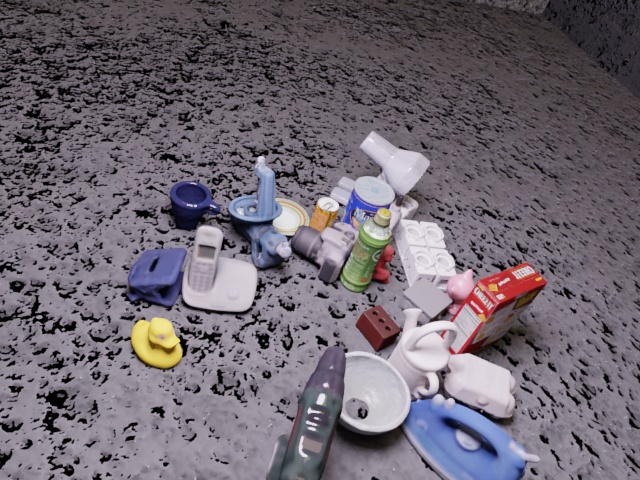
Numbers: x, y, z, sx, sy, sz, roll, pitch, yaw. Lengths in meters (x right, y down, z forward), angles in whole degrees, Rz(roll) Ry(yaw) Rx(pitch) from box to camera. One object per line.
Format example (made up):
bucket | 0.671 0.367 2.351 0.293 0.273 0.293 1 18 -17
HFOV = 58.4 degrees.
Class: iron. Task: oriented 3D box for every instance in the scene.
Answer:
iron | 0.260 0.353 1.032 0.258 0.141 0.119 35 43 15

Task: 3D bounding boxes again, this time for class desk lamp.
desk lamp | 0.155 -0.165 1.481 0.203 0.213 0.118 26 42 6

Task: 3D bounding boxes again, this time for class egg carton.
egg carton | 0.326 0.299 1.170 0.150 0.069 0.107 22 42 2

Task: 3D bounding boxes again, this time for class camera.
camera | 0.012 0.005 1.330 0.136 0.101 0.143 28 42 8

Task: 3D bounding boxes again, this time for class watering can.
watering can | 0.195 0.213 1.113 0.101 0.194 0.172 -14 52 -33

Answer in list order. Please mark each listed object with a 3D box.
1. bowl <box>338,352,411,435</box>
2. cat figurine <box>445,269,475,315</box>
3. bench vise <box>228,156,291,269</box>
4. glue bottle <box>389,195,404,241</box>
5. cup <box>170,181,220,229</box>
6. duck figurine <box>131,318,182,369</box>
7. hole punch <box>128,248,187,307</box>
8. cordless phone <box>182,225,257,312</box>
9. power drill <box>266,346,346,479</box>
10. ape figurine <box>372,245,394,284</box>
bowl | 0.079 0.297 1.068 0.167 0.075 0.167 12 42 -10
cat figurine | 0.340 0.117 1.331 0.128 0.118 0.067 2 45 -20
bench vise | -0.112 -0.062 1.260 0.207 0.220 0.122 37 44 18
glue bottle | 0.170 -0.043 1.389 0.037 0.173 0.078 36 44 17
cup | -0.282 -0.067 1.290 0.117 0.095 0.092 23 42 3
duck figurine | -0.294 0.174 1.039 0.104 0.086 0.078 35 43 16
hole punch | -0.323 0.065 1.137 0.101 0.091 0.108 15 42 -7
cordless phone | -0.191 0.054 1.132 0.148 0.185 0.094 7 43 -15
power drill | -0.021 0.310 0.914 0.075 0.208 0.229 19 42 -2
ape figurine | 0.145 0.048 1.345 0.076 0.092 0.078 25 42 5
